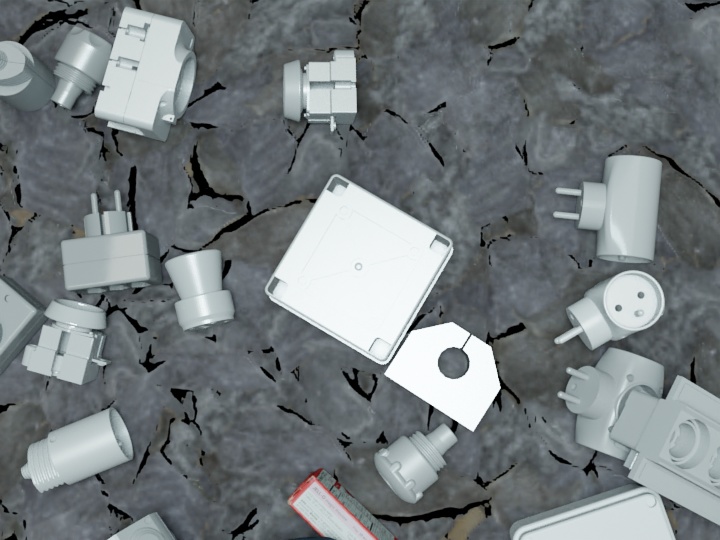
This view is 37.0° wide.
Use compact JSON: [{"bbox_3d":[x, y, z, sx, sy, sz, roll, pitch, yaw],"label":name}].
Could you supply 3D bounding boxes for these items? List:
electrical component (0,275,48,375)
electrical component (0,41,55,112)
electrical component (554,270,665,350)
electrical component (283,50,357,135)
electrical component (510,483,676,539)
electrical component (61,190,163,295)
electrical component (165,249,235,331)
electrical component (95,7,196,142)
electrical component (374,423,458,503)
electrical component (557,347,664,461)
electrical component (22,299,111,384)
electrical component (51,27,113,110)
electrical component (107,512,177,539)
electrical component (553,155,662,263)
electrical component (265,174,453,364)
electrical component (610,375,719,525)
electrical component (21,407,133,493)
[{"bbox_3d":[-0.291,0.048,0.822,0.047,0.075,0.083,39,87,5],"label":"electrical component"},{"bbox_3d":[-0.272,-0.155,0.839,0.043,0.081,0.043,0,84,2],"label":"electrical component"},{"bbox_3d":[0.181,0.034,0.804,0.079,0.077,0.043,-30,84,-1],"label":"electrical component"},{"bbox_3d":[-0.032,-0.141,0.847,0.055,0.048,0.066,-1,84,-5],"label":"electrical component"},{"bbox_3d":[0.175,0.211,0.797,0.113,0.057,0.078,-18,84,0],"label":"electrical component"},{"bbox_3d":[-0.195,-0.024,0.840,0.066,0.047,0.076,-8,84,1],"label":"electrical component"},{"bbox_3d":[-0.124,0.016,0.835,0.045,0.045,0.055,-14,84,1],"label":"electrical component"},{"bbox_3d":[-0.165,-0.153,0.850,0.056,0.050,0.089,15,86,4],"label":"electrical component"},{"bbox_3d":[0.045,0.142,0.816,0.062,0.048,0.048,-38,84,-9],"label":"electrical component"},{"bbox_3d":[0.182,0.096,0.806,0.079,0.044,0.077,23,85,-26],"label":"electrical component"},{"bbox_3d":[-0.225,0.054,0.835,0.066,0.048,0.055,15,93,4],"label":"electrical component"},{"bbox_3d":[-0.224,-0.158,0.857,0.043,0.043,0.062,28,87,5],"label":"electrical component"},{"bbox_3d":[-0.168,0.222,0.799,0.080,0.080,0.051,-37,78,-2],"label":"electrical component"},{"bbox_3d":[0.189,-0.048,0.829,0.079,0.043,0.077,6,85,3],"label":"electrical component"},{"bbox_3d":[0.000,0.000,0.825,0.109,0.056,0.108,30,86,5],"label":"electrical component"},{"bbox_3d":[0.246,0.133,0.777,0.121,0.063,0.078,29,86,-25],"label":"electrical component"},{"bbox_3d":[-0.221,0.141,0.827,0.081,0.043,0.043,-22,84,0],"label":"electrical component"}]
